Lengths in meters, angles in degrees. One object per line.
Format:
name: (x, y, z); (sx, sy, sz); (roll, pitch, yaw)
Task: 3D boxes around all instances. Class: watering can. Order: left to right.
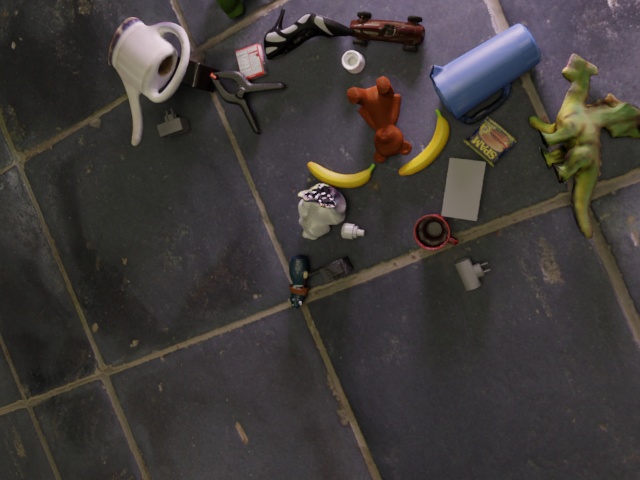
watering can: (-0.490, -0.449, 1.405); (0.225, 0.104, 0.343); (40, 107, 11)

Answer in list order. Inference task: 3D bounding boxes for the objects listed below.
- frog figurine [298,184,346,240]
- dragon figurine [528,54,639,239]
frog figurine: (0.004, -0.073, 1.444); (0.137, 0.126, 0.155); (9, 136, 9)
dragon figurine: (0.644, -0.232, 1.202); (0.242, 0.123, 0.410); (-24, 90, 12)
